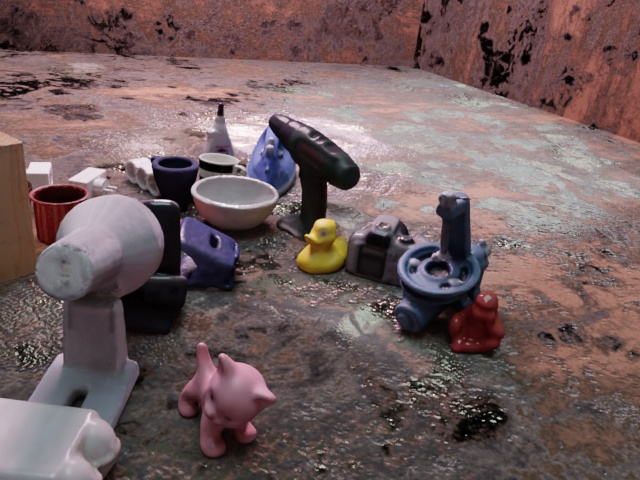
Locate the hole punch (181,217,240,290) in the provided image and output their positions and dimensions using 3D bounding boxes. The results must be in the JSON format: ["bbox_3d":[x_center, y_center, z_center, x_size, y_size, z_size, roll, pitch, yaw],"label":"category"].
[{"bbox_3d":[-0.178,0.018,0.914,0.101,0.091,0.108,3,26,-8],"label":"hole punch"}]

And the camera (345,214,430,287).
[{"bbox_3d":[0.132,0.006,1.014,0.143,0.101,0.137,15,26,15],"label":"camera"}]

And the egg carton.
[{"bbox_3d":[-0.268,0.204,0.526,0.150,0.069,0.107,7,25,-1],"label":"egg carton"}]

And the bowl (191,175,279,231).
[{"bbox_3d":[-0.165,-0.063,1.105,0.167,0.075,0.167,6,25,-3],"label":"bowl"}]

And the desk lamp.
[{"bbox_3d":[-0.251,0.073,0.636,0.118,0.213,0.203,5,26,-4],"label":"desk lamp"}]

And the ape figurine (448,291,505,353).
[{"bbox_3d":[0.230,0.115,0.824,0.077,0.092,0.076,24,30,31],"label":"ape figurine"}]

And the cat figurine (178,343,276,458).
[{"bbox_3d":[-0.101,0.160,0.609,0.067,0.118,0.127,-12,31,-34],"label":"cat figurine"}]

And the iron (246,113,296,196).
[{"bbox_3d":[-0.111,-0.197,1.322,0.118,0.141,0.258,6,26,-3],"label":"iron"}]

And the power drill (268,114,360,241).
[{"bbox_3d":[-0.027,-0.115,1.096,0.228,0.208,0.076,28,32,36],"label":"power drill"}]

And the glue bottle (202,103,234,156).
[{"bbox_3d":[-0.233,-0.229,1.318,0.078,0.173,0.037,-14,33,-37],"label":"glue bottle"}]

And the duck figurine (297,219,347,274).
[{"bbox_3d":[0.009,0.004,1.001,0.105,0.086,0.077,-17,35,-41],"label":"duck figurine"}]

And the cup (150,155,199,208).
[{"bbox_3d":[-0.301,-0.117,1.155,0.117,0.095,0.092,23,30,30],"label":"cup"}]

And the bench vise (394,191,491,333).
[{"bbox_3d":[0.194,0.015,0.873,0.121,0.220,0.208,18,27,21],"label":"bench vise"}]

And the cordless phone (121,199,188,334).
[{"bbox_3d":[-0.251,0.027,0.766,0.148,0.185,0.094,0,26,-15],"label":"cordless phone"}]
